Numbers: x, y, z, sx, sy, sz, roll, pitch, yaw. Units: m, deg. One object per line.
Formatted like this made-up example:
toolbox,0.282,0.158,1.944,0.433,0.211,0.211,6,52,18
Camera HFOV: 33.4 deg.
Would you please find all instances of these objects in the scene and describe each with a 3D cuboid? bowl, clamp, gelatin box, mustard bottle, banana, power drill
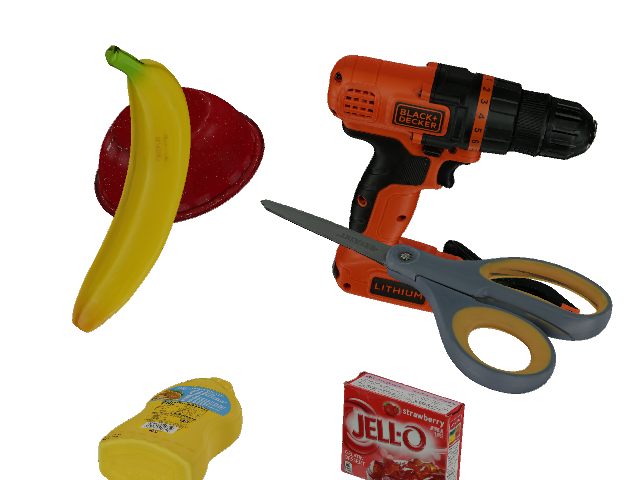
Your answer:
bowl,-0.135,-0.088,0.953,0.162,0.162,0.055,0,-44,18
clamp,0.162,0.044,0.999,0.172,0.039,0.120,20,32,20
gelatin box,0.058,0.143,0.773,0.089,0.073,0.030,14,21,32
mustard bottle,-0.130,0.179,1.037,0.096,0.058,0.191,7,17,17
banana,-0.116,-0.033,0.664,0.069,0.198,0.037,-9,35,-35
power drill,0.088,-0.036,0.770,0.184,0.188,0.057,13,35,7

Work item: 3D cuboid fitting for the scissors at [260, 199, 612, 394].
scissors,0.045,0.026,0.550,0.202,0.016,0.096,12,42,17
